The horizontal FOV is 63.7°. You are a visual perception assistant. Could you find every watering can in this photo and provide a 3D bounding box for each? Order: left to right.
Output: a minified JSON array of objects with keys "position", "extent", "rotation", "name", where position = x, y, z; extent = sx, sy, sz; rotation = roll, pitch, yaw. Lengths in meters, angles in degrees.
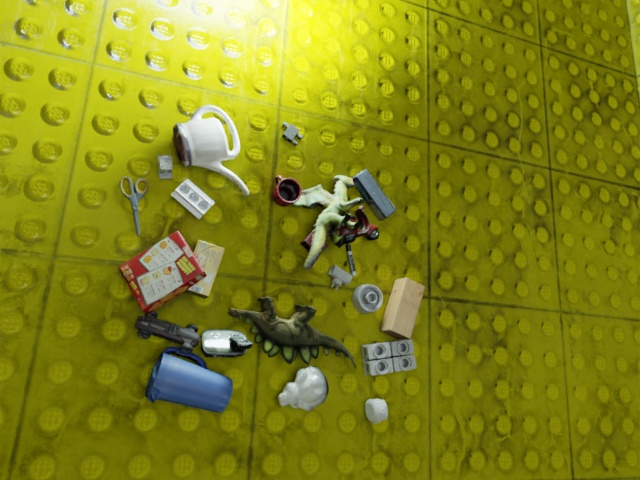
[{"position":[-0.377,-0.300,1.777],"extent":[0.225,0.103,0.350],"rotation":[-14,82,-23],"name":"watering can"}]

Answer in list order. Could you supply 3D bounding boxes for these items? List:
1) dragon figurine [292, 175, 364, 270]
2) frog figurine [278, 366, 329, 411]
[{"position":[0.006,-0.094,1.861],"extent":[0.245,0.119,0.416],"rotation":[33,63,28],"name":"dragon figurine"},{"position":[-0.057,0.492,1.693],"extent":[0.160,0.123,0.136],"rotation":[-6,99,-35],"name":"frog figurine"}]
